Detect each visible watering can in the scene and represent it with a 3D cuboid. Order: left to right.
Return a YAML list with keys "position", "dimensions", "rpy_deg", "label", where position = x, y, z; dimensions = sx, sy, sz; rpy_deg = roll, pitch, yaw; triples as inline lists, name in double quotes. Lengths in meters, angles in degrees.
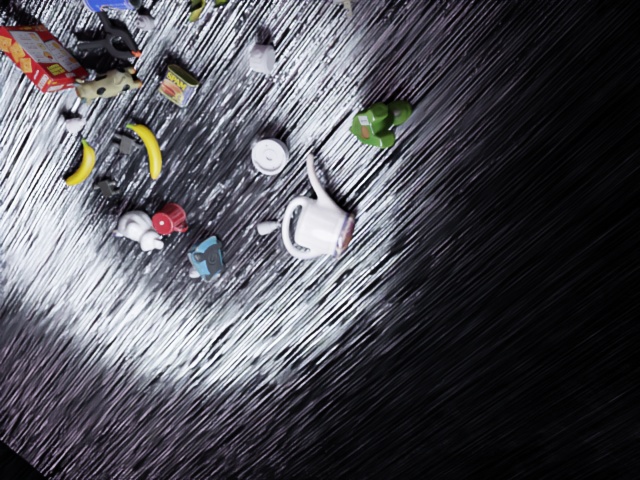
- position: [0.005, -0.080, 1.592]
  dimensions: [0.225, 0.106, 0.341]
  rpy_deg: [20, 115, 6]
  label: "watering can"

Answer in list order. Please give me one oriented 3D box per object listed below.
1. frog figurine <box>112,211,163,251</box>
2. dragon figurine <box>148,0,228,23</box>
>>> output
- position: [-0.606, -0.032, 1.755]
  dimensions: [0.160, 0.136, 0.123]
  rpy_deg: [18, 87, 28]
  label: "frog figurine"
- position: [-0.337, -0.769, 1.432]
  dimensions: [0.408, 0.123, 0.242]
  rpy_deg: [-27, 94, 13]
  label: "dragon figurine"
